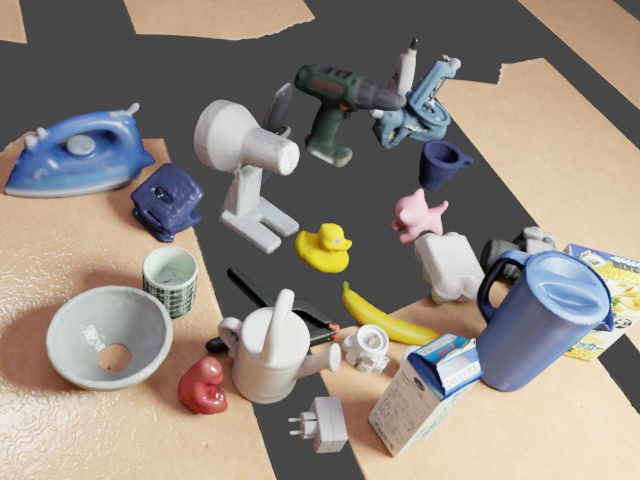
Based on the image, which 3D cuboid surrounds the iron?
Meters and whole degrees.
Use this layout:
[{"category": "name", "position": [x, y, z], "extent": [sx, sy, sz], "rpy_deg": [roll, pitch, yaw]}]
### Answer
[{"category": "iron", "position": [-0.430, -0.163, 1.012], "extent": [0.259, 0.141, 0.118], "rpy_deg": [-22, 58, -31]}]

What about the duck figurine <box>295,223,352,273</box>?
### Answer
[{"category": "duck figurine", "position": [0.010, 0.004, 1.036], "extent": [0.104, 0.086, 0.077], "rpy_deg": [24, 47, 5]}]

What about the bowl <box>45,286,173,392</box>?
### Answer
[{"category": "bowl", "position": [-0.297, 0.151, 0.819], "extent": [0.167, 0.075, 0.167], "rpy_deg": [9, 48, -9]}]

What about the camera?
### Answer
[{"category": "camera", "position": [0.392, 0.029, 1.120], "extent": [0.137, 0.101, 0.143], "rpy_deg": [18, 47, 0]}]

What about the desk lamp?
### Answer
[{"category": "desk lamp", "position": [-0.122, -0.119, 1.018], "extent": [0.203, 0.213, 0.118], "rpy_deg": [34, 49, 14]}]

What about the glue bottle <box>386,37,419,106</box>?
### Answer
[{"category": "glue bottle", "position": [0.209, -0.422, 1.416], "extent": [0.037, 0.173, 0.078], "rpy_deg": [-4, 51, -20]}]

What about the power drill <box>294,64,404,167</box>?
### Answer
[{"category": "power drill", "position": [0.045, -0.261, 1.199], "extent": [0.229, 0.208, 0.076], "rpy_deg": [28, 48, 9]}]

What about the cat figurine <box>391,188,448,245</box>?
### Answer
[{"category": "cat figurine", "position": [0.193, -0.051, 1.118], "extent": [0.128, 0.118, 0.067], "rpy_deg": [-8, 52, -23]}]

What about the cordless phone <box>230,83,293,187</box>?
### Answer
[{"category": "cordless phone", "position": [-0.110, -0.213, 1.124], "extent": [0.094, 0.185, 0.148], "rpy_deg": [26, 47, 7]}]

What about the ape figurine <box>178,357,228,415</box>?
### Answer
[{"category": "ape figurine", "position": [-0.160, 0.198, 0.807], "extent": [0.076, 0.092, 0.078], "rpy_deg": [14, 47, -4]}]

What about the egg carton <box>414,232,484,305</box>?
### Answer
[{"category": "egg carton", "position": [0.241, 0.051, 1.076], "extent": [0.107, 0.069, 0.150], "rpy_deg": [-3, 50, -19]}]

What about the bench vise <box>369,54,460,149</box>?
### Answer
[{"category": "bench vise", "position": [0.222, -0.302, 1.281], "extent": [0.208, 0.220, 0.121], "rpy_deg": [-23, 59, -32]}]

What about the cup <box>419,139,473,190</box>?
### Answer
[{"category": "cup", "position": [0.265, -0.156, 1.250], "extent": [0.118, 0.095, 0.091], "rpy_deg": [5, 48, -12]}]

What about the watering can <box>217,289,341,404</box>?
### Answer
[{"category": "watering can", "position": [-0.058, 0.146, 0.815], "extent": [0.173, 0.194, 0.101], "rpy_deg": [4, 48, -13]}]

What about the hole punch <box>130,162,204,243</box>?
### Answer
[{"category": "hole punch", "position": [-0.269, -0.067, 1.010], "extent": [0.108, 0.091, 0.101], "rpy_deg": [39, 50, 18]}]
